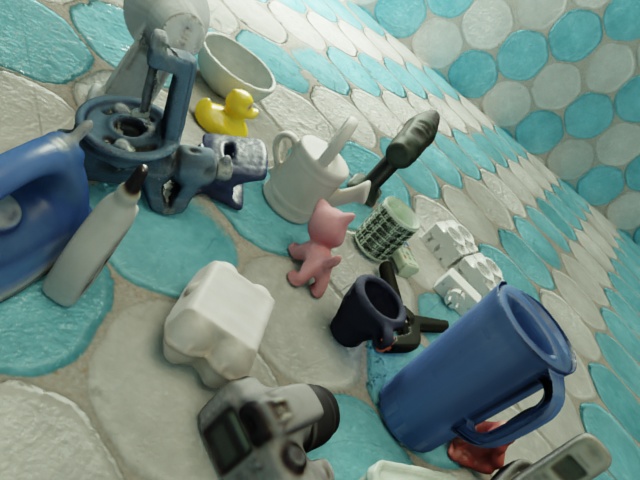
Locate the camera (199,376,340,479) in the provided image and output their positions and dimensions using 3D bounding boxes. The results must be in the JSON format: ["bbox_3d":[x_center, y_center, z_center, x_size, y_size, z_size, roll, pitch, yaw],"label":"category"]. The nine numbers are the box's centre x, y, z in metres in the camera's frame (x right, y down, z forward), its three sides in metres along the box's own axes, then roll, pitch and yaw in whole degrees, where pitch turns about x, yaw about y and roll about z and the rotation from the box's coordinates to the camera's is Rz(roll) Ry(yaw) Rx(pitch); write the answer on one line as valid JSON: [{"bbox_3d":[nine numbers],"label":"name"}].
[{"bbox_3d":[-0.027,0.199,0.580,0.137,0.100,0.143,-1,51,-52],"label":"camera"}]

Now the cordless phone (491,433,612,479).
[{"bbox_3d":[0.312,0.339,0.732,0.147,0.184,0.094,46,29,4],"label":"cordless phone"}]

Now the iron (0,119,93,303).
[{"bbox_3d":[-0.292,-0.022,0.497,0.119,0.141,0.258,39,29,-8],"label":"iron"}]

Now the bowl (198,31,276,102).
[{"bbox_3d":[-0.170,-0.316,1.100,0.168,0.074,0.167,31,31,-21],"label":"bowl"}]

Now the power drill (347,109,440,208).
[{"bbox_3d":[0.156,-0.172,1.182,0.075,0.208,0.230,42,29,-3],"label":"power drill"}]

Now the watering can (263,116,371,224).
[{"bbox_3d":[0.006,-0.121,0.943,0.173,0.193,0.101,28,32,-25],"label":"watering can"}]

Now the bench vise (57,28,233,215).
[{"bbox_3d":[-0.192,-0.144,0.701,0.208,0.219,0.121,3,48,-49],"label":"bench vise"}]

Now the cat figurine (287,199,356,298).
[{"bbox_3d":[0.008,0.003,0.862,0.067,0.117,0.127,27,33,-27],"label":"cat figurine"}]

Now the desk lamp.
[{"bbox_3d":[-0.231,-0.252,0.799,0.118,0.213,0.203,22,36,-34],"label":"desk lamp"}]

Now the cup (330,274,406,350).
[{"bbox_3d":[0.062,0.119,0.802,0.092,0.094,0.117,25,34,-29],"label":"cup"}]

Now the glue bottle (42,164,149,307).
[{"bbox_3d":[-0.207,-0.011,0.555,0.037,0.173,0.078,37,29,-11],"label":"glue bottle"}]

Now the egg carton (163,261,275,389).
[{"bbox_3d":[-0.113,0.091,0.647,0.107,0.069,0.150,36,30,-13],"label":"egg carton"}]

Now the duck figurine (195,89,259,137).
[{"bbox_3d":[-0.155,-0.225,0.989,0.105,0.086,0.077,21,36,-35],"label":"duck figurine"}]

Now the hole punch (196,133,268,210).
[{"bbox_3d":[-0.139,-0.114,0.860,0.101,0.091,0.108,26,34,-29],"label":"hole punch"}]

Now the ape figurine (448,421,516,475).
[{"bbox_3d":[0.236,0.284,0.806,0.077,0.092,0.076,54,31,18],"label":"ape figurine"}]
